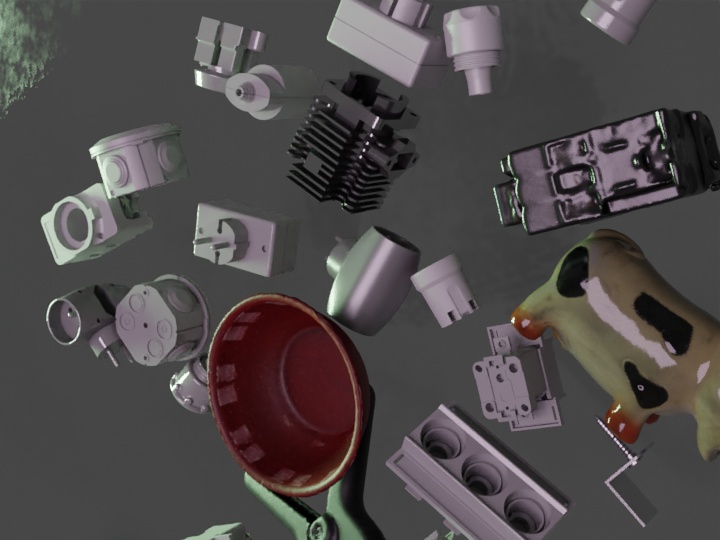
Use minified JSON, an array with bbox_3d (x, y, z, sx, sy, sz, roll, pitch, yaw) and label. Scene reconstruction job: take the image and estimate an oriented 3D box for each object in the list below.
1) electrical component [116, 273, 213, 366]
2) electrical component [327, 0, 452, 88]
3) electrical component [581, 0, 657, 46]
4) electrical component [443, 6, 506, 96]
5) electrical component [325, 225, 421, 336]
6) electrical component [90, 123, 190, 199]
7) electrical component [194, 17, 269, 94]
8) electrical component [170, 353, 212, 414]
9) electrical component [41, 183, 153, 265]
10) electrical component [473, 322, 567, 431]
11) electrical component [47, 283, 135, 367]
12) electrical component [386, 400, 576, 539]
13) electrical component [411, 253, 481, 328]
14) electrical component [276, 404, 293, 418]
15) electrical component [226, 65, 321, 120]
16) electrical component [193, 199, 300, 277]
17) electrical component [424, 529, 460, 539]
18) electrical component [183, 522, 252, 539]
[{"bbox_3d":[-0.177,0.046,0.973,0.080,0.051,0.080,6,101,32],"label":"electrical component"},{"bbox_3d":[0.031,-0.188,0.803,0.083,0.047,0.075,34,115,23],"label":"electrical component"},{"bbox_3d":[0.177,-0.180,0.718,0.040,0.040,0.046,41,111,20],"label":"electrical component"},{"bbox_3d":[0.084,-0.158,0.778,0.043,0.043,0.062,-3,98,33],"label":"electrical component"},{"bbox_3d":[0.000,0.000,0.856,0.079,0.043,0.077,39,105,40],"label":"electrical component"},{"bbox_3d":[-0.192,-0.096,0.942,0.080,0.080,0.051,-12,97,33],"label":"electrical component"},{"bbox_3d":[-0.111,-0.176,0.897,0.066,0.048,0.055,21,101,28],"label":"electrical component"},{"bbox_3d":[-0.136,0.094,0.961,0.048,0.048,0.062,47,112,17],"label":"electrical component"},{"bbox_3d":[-0.248,-0.044,1.000,0.089,0.056,0.050,-24,85,33],"label":"electrical component"},{"bbox_3d":[0.115,0.080,0.786,0.042,0.064,0.081,-14,91,34],"label":"electrical component"},{"bbox_3d":[-0.237,0.056,0.997,0.043,0.077,0.079,-43,75,30],"label":"electrical component"},{"bbox_3d":[0.089,0.168,0.814,0.121,0.079,0.063,39,146,21],"label":"electrical component"},{"bbox_3d":[0.067,0.016,0.821,0.040,0.040,0.046,-30,87,32],"label":"electrical component"},{"bbox_3d":[-0.080,0.115,0.928,0.055,0.048,0.066,45,118,10],"label":"electrical component"},{"bbox_3d":[-0.071,-0.141,0.856,0.043,0.081,0.043,6,101,32],"label":"electrical component"},{"bbox_3d":[-0.107,-0.025,0.902,0.083,0.076,0.047,16,106,29],"label":"electrical component"},{"bbox_3d":[0.042,0.273,0.864,0.063,0.078,0.121,41,119,-5],"label":"electrical component"},{"bbox_3d":[-0.134,0.258,0.974,0.081,0.064,0.042,-15,91,33],"label":"electrical component"}]
